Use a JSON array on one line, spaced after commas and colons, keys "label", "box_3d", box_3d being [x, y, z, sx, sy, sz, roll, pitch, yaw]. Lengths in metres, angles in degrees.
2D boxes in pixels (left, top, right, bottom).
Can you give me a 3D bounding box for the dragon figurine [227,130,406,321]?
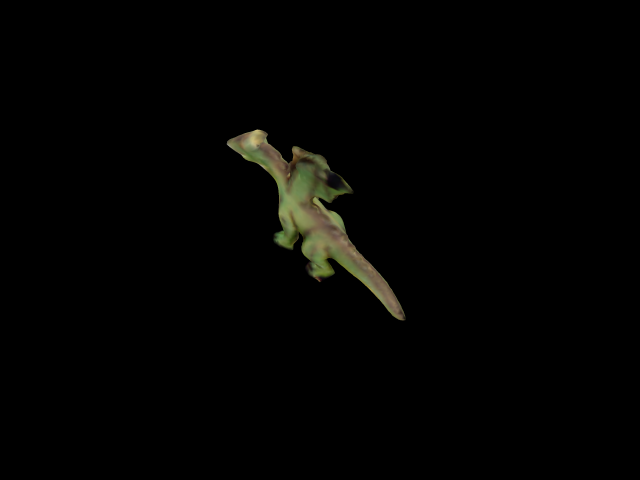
[{"label": "dragon figurine", "box_3d": [0.003, -0.043, 0.850, 0.414, 0.123, 0.238, 39, -20, 18]}]
